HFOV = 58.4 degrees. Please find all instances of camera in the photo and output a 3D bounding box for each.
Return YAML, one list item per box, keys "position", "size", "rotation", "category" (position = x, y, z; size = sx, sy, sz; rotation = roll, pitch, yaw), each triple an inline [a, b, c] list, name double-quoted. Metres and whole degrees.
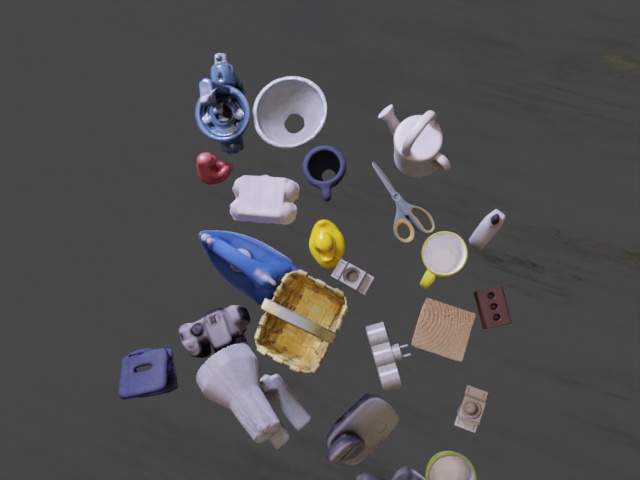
- position: [-0.206, 0.218, 1.188]
  size: [0.143, 0.101, 0.137]
  rotation: [-24, 77, 3]
  category: "camera"

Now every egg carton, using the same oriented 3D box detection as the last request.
- position: [-0.120, -0.087, 1.249]
  size: [0.150, 0.069, 0.107]
  rotation: [4, 80, 8]
  category: "egg carton"

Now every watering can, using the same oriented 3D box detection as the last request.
- position: [0.192, -0.205, 1.165]
  size: [0.172, 0.194, 0.101]
  rotation: [20, 83, 11]
  category: "watering can"

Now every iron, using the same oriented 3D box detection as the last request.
- position: [-0.171, 0.040, 1.196]
  size: [0.258, 0.141, 0.119]
  rotation: [31, 85, 12]
  category: "iron"

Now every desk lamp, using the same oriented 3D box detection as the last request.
- position: [-0.124, 0.305, 1.103]
  size: [0.118, 0.214, 0.203]
  rotation: [-41, 77, -1]
  category: "desk lamp"

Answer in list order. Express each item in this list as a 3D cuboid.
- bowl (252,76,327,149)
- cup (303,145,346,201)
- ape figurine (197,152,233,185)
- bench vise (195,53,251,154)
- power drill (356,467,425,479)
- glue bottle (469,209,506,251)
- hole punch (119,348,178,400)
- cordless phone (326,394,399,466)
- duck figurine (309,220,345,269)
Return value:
- position: [-0.061, -0.273, 1.273]
  size: [0.167, 0.075, 0.167]
  rotation: [-1, 79, 7]
  category: "bowl"
- position: [0.016, -0.133, 1.227]
  size: [0.091, 0.095, 0.118]
  rotation: [-7, 79, 6]
  category: "cup"
- position: [-0.243, -0.165, 1.269]
  size: [0.076, 0.092, 0.077]
  rotation: [-36, 77, 0]
  category: "ape figurine"
- position: [-0.226, -0.309, 1.227]
  size: [0.121, 0.220, 0.207]
  rotation: [-24, 77, 3]
  category: "bench vise"
- position: [0.168, 0.481, 1.035]
  size: [0.229, 0.208, 0.076]
  rotation: [31, 85, 12]
  category: "power drill"
- position: [0.335, -0.028, 1.125]
  size: [0.037, 0.173, 0.078]
  rotation: [38, 86, 13]
  category: "glue bottle"
- position: [-0.366, 0.279, 1.203]
  size: [0.108, 0.091, 0.101]
  rotation: [-14, 78, 5]
  category: "hole punch"
- position: [0.076, 0.365, 1.080]
  size: [0.094, 0.185, 0.147]
  rotation: [42, 87, 13]
  category: "cordless phone"
- position: [0.011, 0.004, 1.206]
  size: [0.077, 0.086, 0.104]
  rotation: [-10, 78, 6]
  category: "duck figurine"
